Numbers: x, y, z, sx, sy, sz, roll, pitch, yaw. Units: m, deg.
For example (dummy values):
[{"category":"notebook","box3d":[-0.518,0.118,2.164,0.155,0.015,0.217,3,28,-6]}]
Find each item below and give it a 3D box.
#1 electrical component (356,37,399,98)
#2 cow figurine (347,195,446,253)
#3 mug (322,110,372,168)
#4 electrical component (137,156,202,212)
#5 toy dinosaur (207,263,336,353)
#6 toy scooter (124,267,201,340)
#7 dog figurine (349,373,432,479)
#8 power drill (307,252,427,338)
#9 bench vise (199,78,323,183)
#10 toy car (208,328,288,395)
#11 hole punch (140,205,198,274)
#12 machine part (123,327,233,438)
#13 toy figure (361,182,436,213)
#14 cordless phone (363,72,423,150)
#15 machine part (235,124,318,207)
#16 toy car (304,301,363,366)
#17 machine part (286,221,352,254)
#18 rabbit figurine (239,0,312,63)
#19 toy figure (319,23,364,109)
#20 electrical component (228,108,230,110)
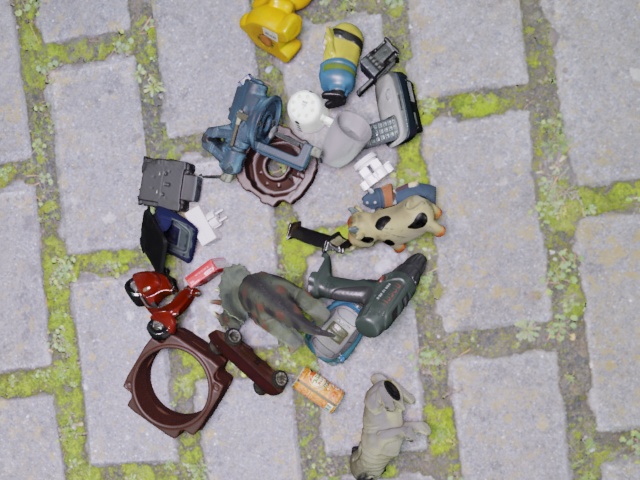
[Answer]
[{"category":"electrical component","box3d":[0.111,-0.358,1.128,0.119,0.075,0.048,-42,85,10]},{"category":"cow figurine","box3d":[0.140,-0.032,1.093,0.195,0.127,0.085,-22,47,33]},{"category":"mug","box3d":[0.043,-0.209,1.109,0.081,0.107,0.109,7,54,-27]},{"category":"electrical component","box3d":[-0.334,-0.123,1.203,0.134,0.058,0.114,8,94,9]},{"category":"toy dinosaur","box3d":[-0.104,0.120,1.055,0.192,0.405,0.131,36,69,-13]},{"category":"toy scooter","box3d":[-0.341,0.122,1.187,0.135,0.075,0.184,-35,59,-11]},{"category":"dog figurine","box3d":[0.110,0.397,1.131,0.190,0.121,0.172,-43,50,23]},{"category":"power drill","box3d":[0.092,0.089,1.106,0.207,0.232,0.085,18,137,18]},{"category":"bench vise","box3d":[-0.114,-0.196,1.086,0.241,0.129,0.223,24,95,10]},{"category":"toy car","box3d":[-0.154,0.258,1.154,0.202,0.053,0.089,45,138,-9]},{"category":"hole punch","box3d":[-0.334,-0.005,1.179,0.116,0.092,0.142,48,138,28]},{"category":"machine part","box3d":[-0.314,0.314,1.191,0.201,0.087,0.201,32,97,6]},{"category":"toy figure","box3d":[0.166,-0.088,1.129,0.155,0.058,0.064,0,91,11]},{"category":"cordless phone","box3d":[0.112,-0.259,1.132,0.184,0.088,0.146,-13,89,27]},{"category":"machine part","box3d":[-0.092,-0.158,1.168,0.179,0.056,0.179,0,90,7]},{"category":"toy car","box3d":[0.039,0.193,1.129,0.109,0.103,0.161,41,98,5]},{"category":"machine part","box3d":[-0.002,-0.003,1.152,0.139,0.084,0.039,17,116,16]},{"category":"rabbit figurine","box3d":[-0.083,-0.492,1.150,0.162,0.121,0.173,31,81,16]},{"category":"toy figure","box3d":[0.044,-0.366,1.124,0.089,0.082,0.180,7,73,-12]},{"category":"electrical component","box3d":[-0.163,-0.265,1.192,0.063,0.021,0.094,-31,79,7]}]
